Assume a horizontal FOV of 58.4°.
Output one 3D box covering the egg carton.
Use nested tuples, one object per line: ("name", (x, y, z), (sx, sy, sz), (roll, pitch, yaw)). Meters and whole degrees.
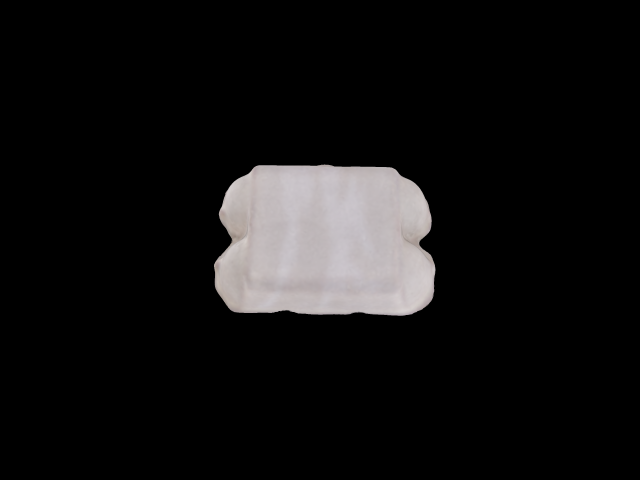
("egg carton", (0.004, 0.001, 0.400), (0.150, 0.069, 0.107), (0, 69, 0))
